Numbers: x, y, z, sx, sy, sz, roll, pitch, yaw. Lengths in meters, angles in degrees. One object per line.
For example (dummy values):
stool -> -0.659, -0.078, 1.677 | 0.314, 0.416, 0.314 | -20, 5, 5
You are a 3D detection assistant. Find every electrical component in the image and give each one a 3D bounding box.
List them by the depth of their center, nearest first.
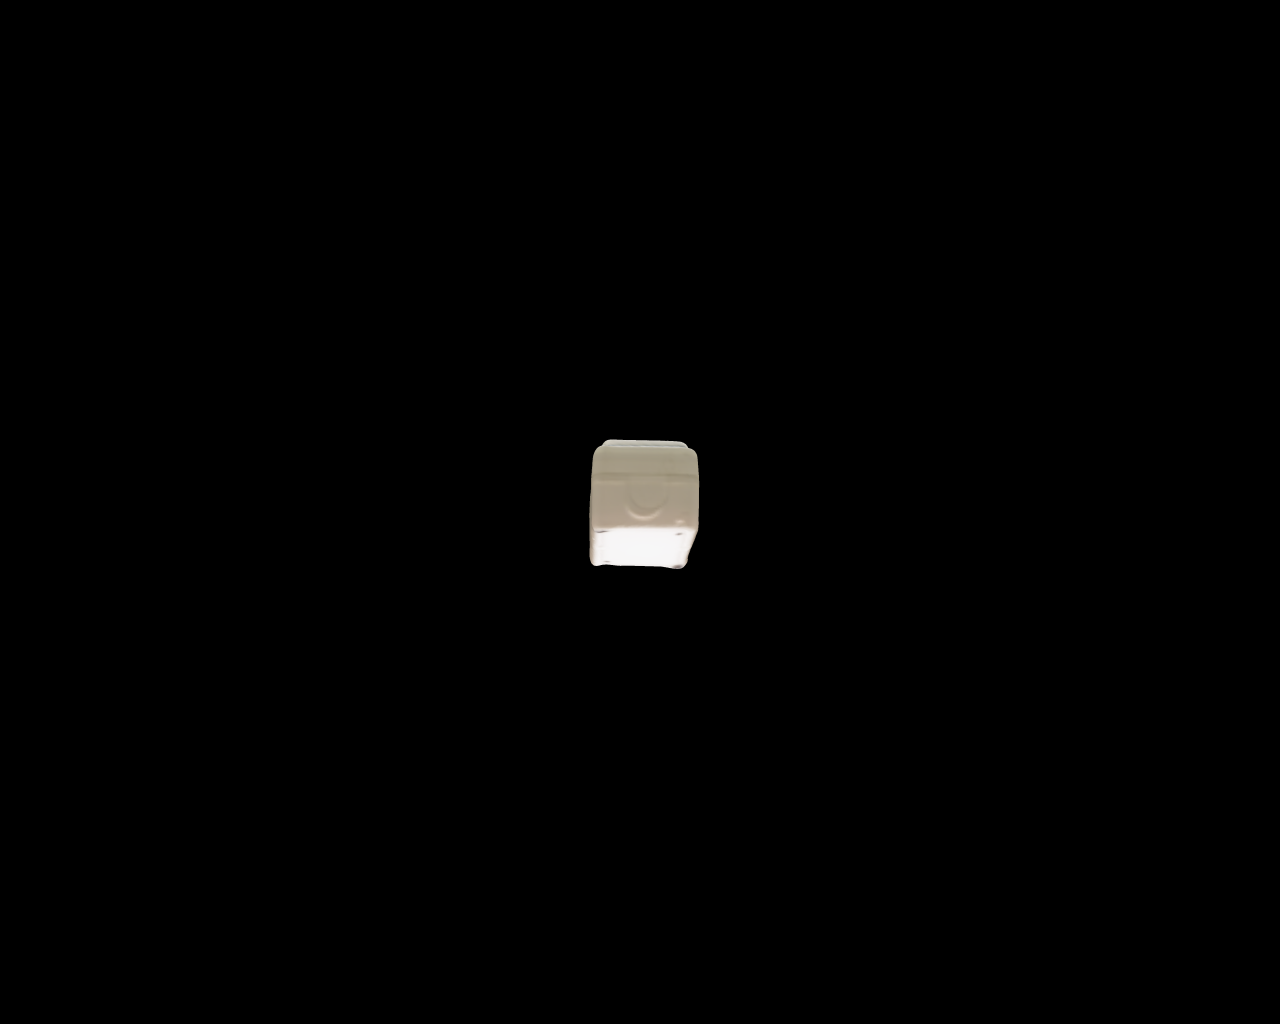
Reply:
electrical component -> 0.001, -0.003, 0.650 | 0.062, 0.061, 0.096 | 1, -19, -3
